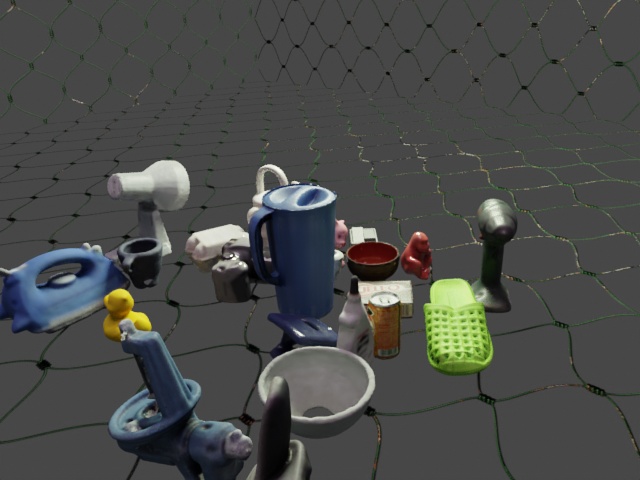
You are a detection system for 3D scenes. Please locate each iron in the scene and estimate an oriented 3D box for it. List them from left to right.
[{"bbox_3d":[-0.494,0.076,1.113,0.118,0.141,0.259,17,31,36],"label":"iron"}]

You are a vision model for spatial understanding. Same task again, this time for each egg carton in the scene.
[{"bbox_3d":[-0.226,0.017,1.301,0.151,0.069,0.107,-16,28,-28],"label":"egg carton"}]

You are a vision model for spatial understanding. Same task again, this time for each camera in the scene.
[{"bbox_3d":[-0.136,0.055,1.176,0.136,0.101,0.143,3,25,11],"label":"camera"}]

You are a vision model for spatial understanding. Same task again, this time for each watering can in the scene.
[{"bbox_3d":[-0.107,-0.089,1.372,0.100,0.194,0.173,6,26,17],"label":"watering can"}]

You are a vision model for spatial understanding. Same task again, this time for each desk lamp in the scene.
[{"bbox_3d":[-0.401,-0.067,1.327,0.117,0.214,0.204,16,30,34],"label":"desk lamp"}]

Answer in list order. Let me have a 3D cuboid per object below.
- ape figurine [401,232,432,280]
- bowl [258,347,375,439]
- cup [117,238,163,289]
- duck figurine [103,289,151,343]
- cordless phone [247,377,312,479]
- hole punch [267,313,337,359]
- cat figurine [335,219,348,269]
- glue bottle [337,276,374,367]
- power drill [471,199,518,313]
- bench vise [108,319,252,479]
[{"bbox_3d":[0.209,0.028,1.214,0.078,0.092,0.075,-21,31,-34],"label":"ape figurine"},{"bbox_3d":[-0.004,0.229,0.820,0.167,0.075,0.167,-2,25,1],"label":"bowl"},{"bbox_3d":[-0.373,0.060,1.192,0.091,0.095,0.118,1,25,8],"label":"cup"},{"bbox_3d":[-0.357,0.133,1.043,0.104,0.086,0.078,16,31,35],"label":"duck figurine"},{"bbox_3d":[-0.058,0.257,0.630,0.094,0.185,0.147,-1,25,4],"label":"cordless phone"},{"bbox_3d":[-0.026,0.160,0.951,0.101,0.091,0.108,-20,30,-32],"label":"hole punch"},{"bbox_3d":[0.011,0.004,1.251,0.128,0.118,0.067,-17,28,-28],"label":"cat figurine"},{"bbox_3d":[0.054,0.134,0.901,0.037,0.173,0.078,13,29,30],"label":"glue bottle"},{"bbox_3d":[0.326,0.025,1.071,0.075,0.208,0.230,2,25,10],"label":"power drill"},{"bbox_3d":[-0.175,0.202,0.719,0.207,0.220,0.121,3,25,11],"label":"bench vise"}]
